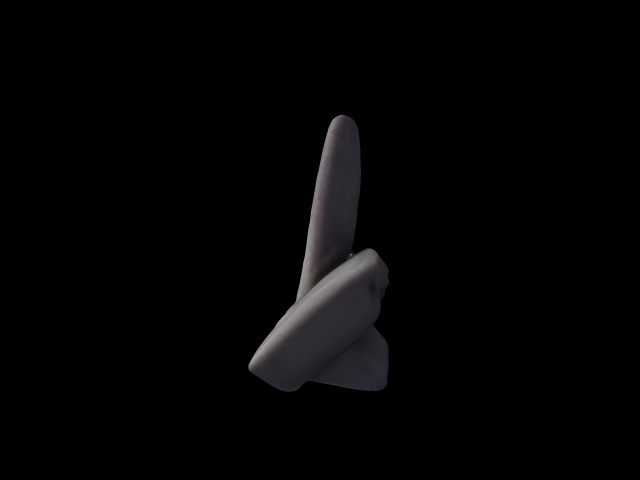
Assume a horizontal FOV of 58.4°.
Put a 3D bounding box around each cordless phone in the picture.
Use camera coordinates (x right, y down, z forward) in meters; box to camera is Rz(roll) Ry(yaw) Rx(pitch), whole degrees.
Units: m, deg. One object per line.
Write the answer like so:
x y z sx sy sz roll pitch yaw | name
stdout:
0.004 0.001 0.400 0.094 0.185 0.147 0 4 3 | cordless phone
